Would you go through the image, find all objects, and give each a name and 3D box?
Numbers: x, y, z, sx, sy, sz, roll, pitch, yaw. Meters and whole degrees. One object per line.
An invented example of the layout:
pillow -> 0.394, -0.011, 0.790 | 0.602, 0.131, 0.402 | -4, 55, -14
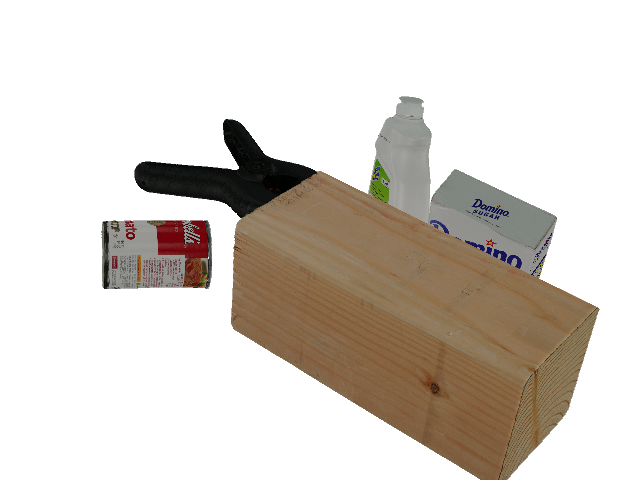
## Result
clamp -> -0.063, -0.044, 0.857 | 0.120, 0.039, 0.172 | -31, 45, -32
bleach bottle -> 0.091, -0.038, 1.231 | 0.068, 0.251, 0.103 | -2, 22, -24
wood block -> 0.051, 0.049, 0.662 | 0.206, 0.091, 0.090 | 28, 42, 28
sugar box -> 0.130, 0.031, 0.880 | 0.093, 0.048, 0.176 | 27, -33, 21
soup can -> -0.161, 0.014, 1.041 | 0.102, 0.068, 0.068 | 0, 0, -13
